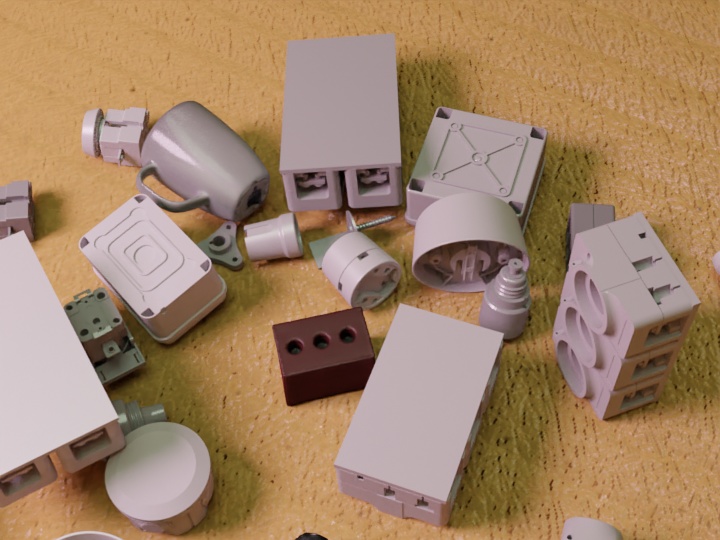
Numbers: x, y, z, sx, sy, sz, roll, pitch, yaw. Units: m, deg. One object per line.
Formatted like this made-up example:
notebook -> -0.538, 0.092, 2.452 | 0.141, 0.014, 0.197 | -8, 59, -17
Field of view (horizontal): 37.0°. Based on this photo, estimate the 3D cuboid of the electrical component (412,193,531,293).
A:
electrical component -> 0.093, -0.017, 0.914 | 0.099, 0.099, 0.064 | -2, 50, 1

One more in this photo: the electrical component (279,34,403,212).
electrical component -> -0.015, -0.138, 1.010 | 0.105, 0.060, 0.186 | -3, 48, 3

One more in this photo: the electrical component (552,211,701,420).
electrical component -> 0.198, 0.041, 0.837 | 0.062, 0.150, 0.089 | -18, 57, -10

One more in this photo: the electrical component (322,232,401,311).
electrical component -> 0.000, 0.000, 0.934 | 0.055, 0.055, 0.047 | -33, 57, -18

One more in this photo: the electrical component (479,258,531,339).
electrical component -> 0.124, 0.023, 0.901 | 0.040, 0.078, 0.040 | 3, 43, -3

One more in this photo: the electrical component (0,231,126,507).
electrical component -> -0.268, 0.075, 0.826 | 0.105, 0.060, 0.186 | -26, 63, -17

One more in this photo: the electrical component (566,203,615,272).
electrical component -> 0.219, -0.010, 0.932 | 0.076, 0.047, 0.083 | 3, 56, 5

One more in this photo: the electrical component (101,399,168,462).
electrical component -> -0.188, 0.124, 0.867 | 0.062, 0.048, 0.048 | -15, 56, -16

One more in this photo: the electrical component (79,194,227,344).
electrical component -> -0.179, 0.000, 0.936 | 0.078, 0.057, 0.113 | -41, 63, -13

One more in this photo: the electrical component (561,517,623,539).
electrical component -> 0.179, 0.228, 0.776 | 0.079, 0.043, 0.077 | 14, 58, 12

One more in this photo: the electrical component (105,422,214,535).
electrical component -> -0.153, 0.163, 0.833 | 0.080, 0.051, 0.080 | -1, 56, 2

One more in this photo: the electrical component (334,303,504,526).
electrical component -> 0.049, 0.114, 0.849 | 0.089, 0.061, 0.150 | 16, 58, 13

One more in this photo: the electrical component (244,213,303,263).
electrical component -> -0.078, -0.028, 0.966 | 0.046, 0.040, 0.040 | -11, 56, 3

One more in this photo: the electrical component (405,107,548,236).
electrical component -> 0.107, -0.085, 0.983 | 0.109, 0.056, 0.108 | 14, 58, 12

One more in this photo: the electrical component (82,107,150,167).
electrical component -> -0.237, -0.130, 1.040 | 0.055, 0.048, 0.066 | 5, 56, -2

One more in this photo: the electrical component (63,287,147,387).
electrical component -> -0.218, 0.052, 0.905 | 0.042, 0.063, 0.081 | -28, 59, -16

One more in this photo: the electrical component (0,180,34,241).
electrical component -> -0.332, -0.052, 0.992 | 0.055, 0.048, 0.066 | -5, 56, -10

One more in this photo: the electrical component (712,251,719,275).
electrical component -> 0.330, 0.004, 0.922 | 0.040, 0.040, 0.046 | -10, 63, -4

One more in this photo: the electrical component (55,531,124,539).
electrical component -> -0.192, 0.245, 0.772 | 0.099, 0.064, 0.099 | -1, 56, 2
